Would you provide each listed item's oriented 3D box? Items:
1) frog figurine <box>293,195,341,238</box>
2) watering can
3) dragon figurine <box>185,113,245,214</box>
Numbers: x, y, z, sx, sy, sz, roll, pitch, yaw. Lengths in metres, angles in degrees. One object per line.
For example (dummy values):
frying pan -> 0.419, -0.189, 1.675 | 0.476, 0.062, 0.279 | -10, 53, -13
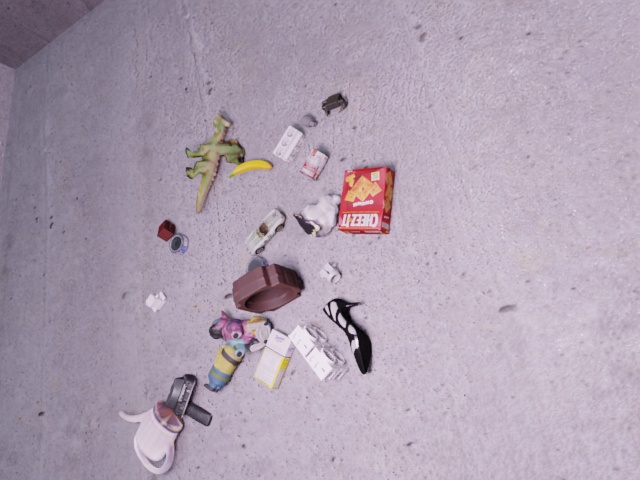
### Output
frog figurine -> 0.005, -0.090, 1.788 | 0.138, 0.120, 0.162 | 15, 49, 44
watering can -> -0.637, 0.702, 1.939 | 0.352, 0.103, 0.223 | 38, 96, 35
dragon figurine -> -0.424, -0.326, 2.139 | 0.242, 0.121, 0.414 | -12, 78, 22
